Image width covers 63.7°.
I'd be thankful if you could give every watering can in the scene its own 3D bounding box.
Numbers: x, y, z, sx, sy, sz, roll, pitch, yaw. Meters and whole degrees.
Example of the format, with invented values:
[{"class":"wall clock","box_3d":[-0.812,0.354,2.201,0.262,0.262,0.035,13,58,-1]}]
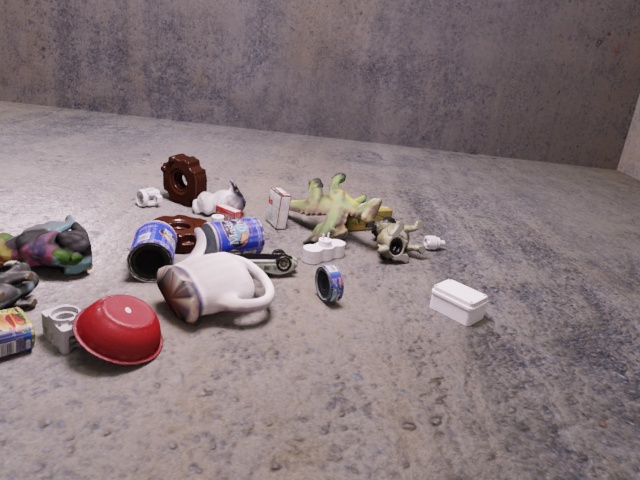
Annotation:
[{"class":"watering can","box_3d":[-0.256,0.072,1.137,0.226,0.102,0.351,-14,35,-42]}]

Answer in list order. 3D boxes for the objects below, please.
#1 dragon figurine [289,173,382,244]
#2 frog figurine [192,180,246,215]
[{"class":"dragon figurine","box_3d":[0.005,-0.079,1.565,0.408,0.120,0.249,-13,34,24]},{"class":"frog figurine","box_3d":[-0.324,-0.114,1.657,0.160,0.120,0.140,-33,37,-4]}]
